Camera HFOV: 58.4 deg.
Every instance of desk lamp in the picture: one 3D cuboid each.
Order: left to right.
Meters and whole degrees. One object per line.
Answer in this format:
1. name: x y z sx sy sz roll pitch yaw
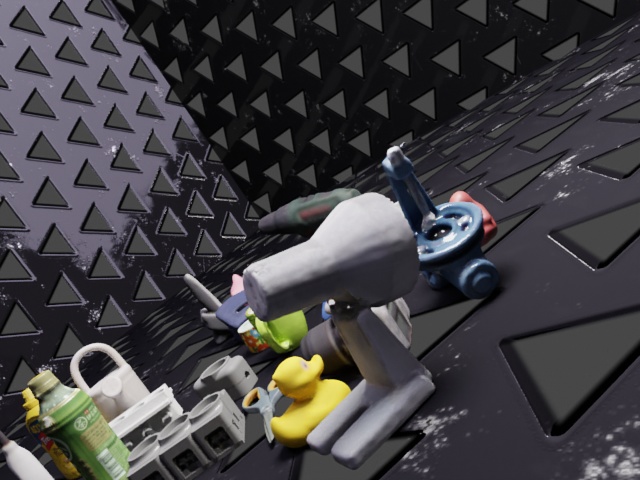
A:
1. desk lamp: 0.030 0.082 0.597 0.204 0.213 0.117 -38 10 -27

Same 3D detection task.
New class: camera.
1. camera: 0.042 0.112 0.764 0.136 0.101 0.143 -31 9 17

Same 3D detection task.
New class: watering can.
1. watering can: -0.403 0.288 1.119 0.172 0.194 0.101 -25 12 43

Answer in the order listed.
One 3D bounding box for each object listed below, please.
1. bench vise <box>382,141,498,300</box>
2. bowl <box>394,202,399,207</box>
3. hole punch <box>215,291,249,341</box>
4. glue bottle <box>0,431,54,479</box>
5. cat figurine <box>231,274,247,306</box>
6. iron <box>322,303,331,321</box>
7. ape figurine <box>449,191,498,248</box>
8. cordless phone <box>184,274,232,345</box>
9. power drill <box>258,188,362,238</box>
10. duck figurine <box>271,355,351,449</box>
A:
1. bench vise: 0.132 -0.023 0.779 0.122 0.220 0.207 -37 9 -19
2. bowl: 0.159 -0.023 1.171 0.167 0.075 0.167 -33 9 6
3. hole punch: -0.161 0.162 1.270 0.109 0.091 0.101 -39 10 -29
4. glue bottle: -0.484 0.385 0.951 0.078 0.173 0.037 -23 14 49
5. cat figurine: -0.164 0.124 1.405 0.128 0.118 0.067 -40 11 -36
6. iron: 0.071 0.028 0.990 0.118 0.141 0.259 -28 10 34
7. ape figurine: 0.233 -0.033 0.897 0.076 0.092 0.077 -38 10 -27
8. cordless phone: -0.268 0.153 1.406 0.094 0.185 0.147 -36 9 -15
9. power drill: 0.010 0.004 1.121 0.229 0.208 0.076 -28 10 31
10. duck figurine: -0.023 0.181 0.670 0.105 0.086 0.077 -38 10 -26
